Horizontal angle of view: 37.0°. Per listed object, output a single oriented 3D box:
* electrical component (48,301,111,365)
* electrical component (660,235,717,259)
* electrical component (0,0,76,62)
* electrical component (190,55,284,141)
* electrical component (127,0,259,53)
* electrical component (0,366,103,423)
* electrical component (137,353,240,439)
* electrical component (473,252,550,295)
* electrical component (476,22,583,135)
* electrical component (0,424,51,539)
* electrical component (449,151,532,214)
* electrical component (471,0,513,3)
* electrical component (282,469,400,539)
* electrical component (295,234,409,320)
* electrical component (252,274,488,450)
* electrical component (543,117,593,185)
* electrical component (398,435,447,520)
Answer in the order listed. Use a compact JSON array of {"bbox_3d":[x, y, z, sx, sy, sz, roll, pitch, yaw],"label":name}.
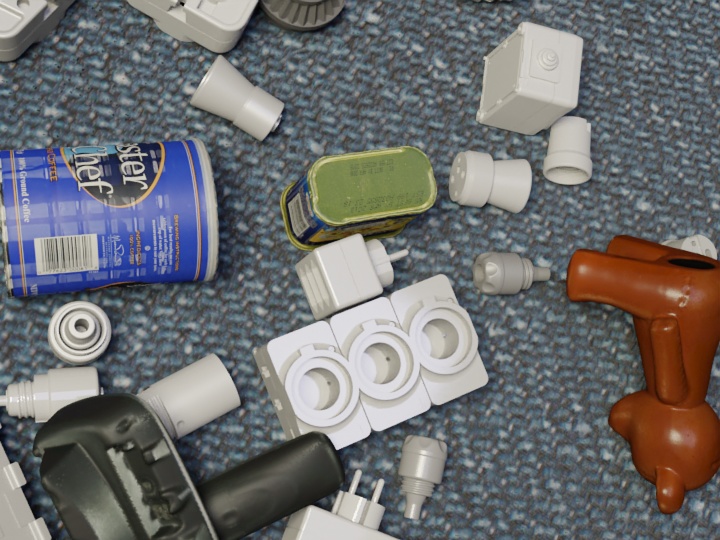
[{"bbox_3d":[-0.195,0.043,0.750,0.043,0.062,0.043,3,79,-16],"label":"electrical component"},{"bbox_3d":[0.273,-0.009,0.906,0.040,0.046,0.040,3,79,-16],"label":"electrical component"},{"bbox_3d":[-0.246,-0.202,0.782,0.054,0.059,0.095,40,72,-6],"label":"electrical component"},{"bbox_3d":[-0.091,-0.128,0.825,0.065,0.044,0.044,32,73,-14],"label":"electrical component"},{"bbox_3d":[-0.128,-0.211,0.818,0.095,0.059,0.053,28,73,-10],"label":"electrical component"},{"bbox_3d":[-0.215,0.089,0.747,0.078,0.040,0.040,-2,80,-17],"label":"electrical component"},{"bbox_3d":[-0.132,0.097,0.769,0.081,0.043,0.043,-27,88,-19],"label":"electrical component"},{"bbox_3d":[0.124,0.003,0.867,0.061,0.035,0.035,0,80,-19],"label":"electrical component"},{"bbox_3d":[0.143,-0.154,0.868,0.061,0.096,0.061,11,77,-15],"label":"electrical component"},{"bbox_3d":[-0.257,0.149,0.704,0.079,0.063,0.121,-21,85,-59],"label":"electrical component"},{"bbox_3d":[0.105,-0.071,0.869,0.055,0.045,0.045,8,78,-15],"label":"electrical component"},{"bbox_3d":[0.105,-0.245,0.904,0.078,0.040,0.040,15,76,-14],"label":"electrical component"},{"bbox_3d":[-0.005,0.185,0.787,0.083,0.047,0.075,24,74,-11],"label":"electrical component"},{"bbox_3d":[0.000,0.000,0.813,0.077,0.066,0.047,-20,86,-19],"label":"electrical component"},{"bbox_3d":[0.009,0.072,0.805,0.150,0.062,0.089,-21,86,-19],"label":"electrical component"},{"bbox_3d":[0.175,-0.100,0.899,0.040,0.040,0.046,13,71,-14],"label":"electrical component"},{"bbox_3d":[0.045,0.158,0.814,0.035,0.035,0.061,15,78,-13],"label":"electrical component"}]
